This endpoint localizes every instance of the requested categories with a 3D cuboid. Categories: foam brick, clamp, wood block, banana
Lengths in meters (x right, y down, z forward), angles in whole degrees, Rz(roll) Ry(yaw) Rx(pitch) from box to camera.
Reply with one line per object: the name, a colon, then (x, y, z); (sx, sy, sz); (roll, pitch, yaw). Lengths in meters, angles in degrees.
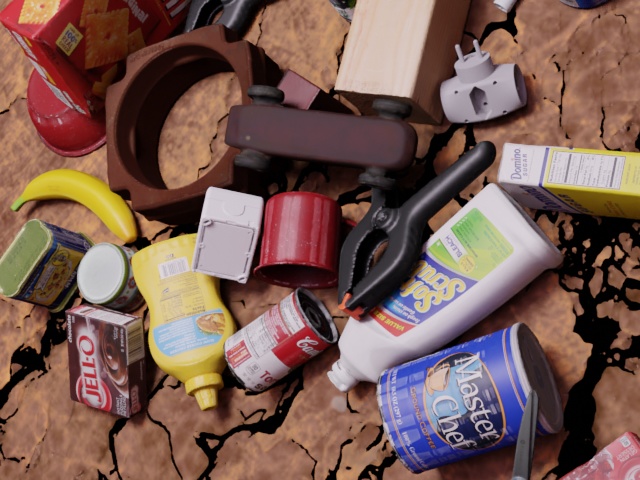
foam brick: (-0.012, -0.140, 1.150); (0.051, 0.078, 0.053); (36, 97, 30)
clamp: (0.081, -0.019, 1.047); (0.165, 0.036, 0.210); (3, 64, 49)
wood block: (0.095, -0.234, 1.109); (0.090, 0.090, 0.206); (10, 82, 29)
clamp: (-0.093, -0.286, 1.256); (0.120, 0.039, 0.171); (40, 101, 36)
banana: (-0.290, -0.048, 1.300); (0.198, 0.037, 0.069); (14, 91, 30)

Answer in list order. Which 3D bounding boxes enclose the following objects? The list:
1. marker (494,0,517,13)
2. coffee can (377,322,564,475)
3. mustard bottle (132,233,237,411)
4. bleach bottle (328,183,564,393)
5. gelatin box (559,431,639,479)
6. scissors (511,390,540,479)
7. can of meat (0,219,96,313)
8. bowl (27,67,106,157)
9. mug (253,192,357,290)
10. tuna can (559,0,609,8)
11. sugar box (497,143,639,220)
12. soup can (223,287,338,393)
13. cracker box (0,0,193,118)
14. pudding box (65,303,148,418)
marker: (0.221, -0.289, 1.097); (0.020, 0.020, 0.121); (38, 96, 31)
coffee can: (0.137, 0.146, 0.977); (0.140, 0.102, 0.103); (-22, 67, 22)
mustard bottle: (-0.141, 0.093, 1.165); (0.096, 0.058, 0.191); (-16, 69, 0)
bleach bottle: (0.109, 0.064, 1.038); (0.251, 0.068, 0.103); (-44, 55, 14)
gelatin box: (0.259, 0.222, 0.933); (0.089, 0.030, 0.073); (-39, 62, 14)
scissors: (0.189, 0.231, 0.929); (0.096, 0.016, 0.202); (28, 119, 17)
can of meat: (-0.328, 0.030, 1.270); (0.057, 0.083, 0.102); (39, 96, 30)
bowl: (-0.314, -0.189, 1.339); (0.162, 0.055, 0.162); (-7, 74, 27)
mug: (-0.007, 0.001, 1.111); (0.117, 0.093, 0.081); (5, 72, -2)
tuna can: (0.265, -0.275, 1.061); (0.086, 0.033, 0.086); (-8, 73, 27)
sugar box: (0.260, -0.050, 0.970); (0.176, 0.093, 0.048); (5, 78, 30)
soup can: (-0.042, 0.104, 1.105); (0.102, 0.068, 0.068); (-35, 63, 16)
cracker box: (-0.243, -0.268, 1.224); (0.072, 0.164, 0.213); (33, 75, 25)
pudding box: (-0.239, 0.135, 1.198); (0.090, 0.039, 0.113); (10, 107, 29)
